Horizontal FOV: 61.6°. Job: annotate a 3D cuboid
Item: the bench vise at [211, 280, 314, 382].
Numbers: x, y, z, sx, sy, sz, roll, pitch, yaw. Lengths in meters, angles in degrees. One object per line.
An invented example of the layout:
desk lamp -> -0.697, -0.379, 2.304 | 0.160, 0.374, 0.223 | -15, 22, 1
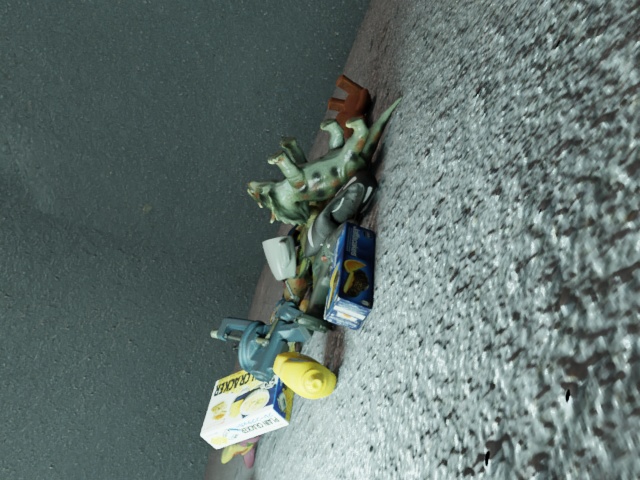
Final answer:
bench vise -> -0.145, 0.213, 1.254 | 0.128, 0.241, 0.223 | 51, -130, -53

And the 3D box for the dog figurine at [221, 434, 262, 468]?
dog figurine -> -0.191, 0.504, 1.405 | 0.192, 0.108, 0.219 | -133, 58, -78

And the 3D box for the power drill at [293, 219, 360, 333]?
power drill -> 0.014, 0.079, 1.097 | 0.232, 0.086, 0.207 | 126, 158, -70

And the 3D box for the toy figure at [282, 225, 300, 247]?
toy figure -> -0.080, 0.002, 1.497 | 0.154, 0.058, 0.064 | -41, -50, -33

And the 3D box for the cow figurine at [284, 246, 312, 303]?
cow figurine -> -0.048, 0.093, 1.483 | 0.127, 0.085, 0.195 | 117, 173, -50

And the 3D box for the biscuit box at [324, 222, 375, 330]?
biscuit box -> 0.055, 0.056, 0.928 | 0.203, 0.063, 0.059 | -81, 14, -51

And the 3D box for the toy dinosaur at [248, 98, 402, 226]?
toy dinosaur -> 0.020, -0.157, 1.202 | 0.131, 0.405, 0.192 | -99, -12, -59

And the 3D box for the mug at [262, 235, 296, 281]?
mug -> -0.093, 0.046, 1.366 | 0.109, 0.081, 0.107 | 161, 96, -69

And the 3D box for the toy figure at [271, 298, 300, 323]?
toy figure -> -0.083, 0.205, 1.460 | 0.180, 0.089, 0.082 | -66, -15, -80

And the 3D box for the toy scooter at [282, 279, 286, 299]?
toy scooter -> -0.071, 0.095, 1.653 | 0.184, 0.075, 0.135 | -87, 18, -54

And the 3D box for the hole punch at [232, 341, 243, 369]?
hole punch -> -0.172, 0.329, 1.553 | 0.092, 0.142, 0.116 | 123, 133, -64

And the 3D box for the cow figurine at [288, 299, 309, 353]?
cow figurine -> -0.081, 0.221, 1.337 | 0.068, 0.098, 0.167 | 116, 172, -76

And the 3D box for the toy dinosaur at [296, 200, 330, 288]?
toy dinosaur -> -0.003, -0.004, 1.357 | 0.472, 0.105, 0.198 | -84, 7, -56

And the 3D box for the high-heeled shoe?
high-heeled shoe -> 0.036, -0.043, 1.138 | 0.248, 0.086, 0.145 | -54, -1, 15

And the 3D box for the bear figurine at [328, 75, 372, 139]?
bear figurine -> 0.080, -0.358, 1.522 | 0.120, 0.132, 0.196 | 117, 175, -46
